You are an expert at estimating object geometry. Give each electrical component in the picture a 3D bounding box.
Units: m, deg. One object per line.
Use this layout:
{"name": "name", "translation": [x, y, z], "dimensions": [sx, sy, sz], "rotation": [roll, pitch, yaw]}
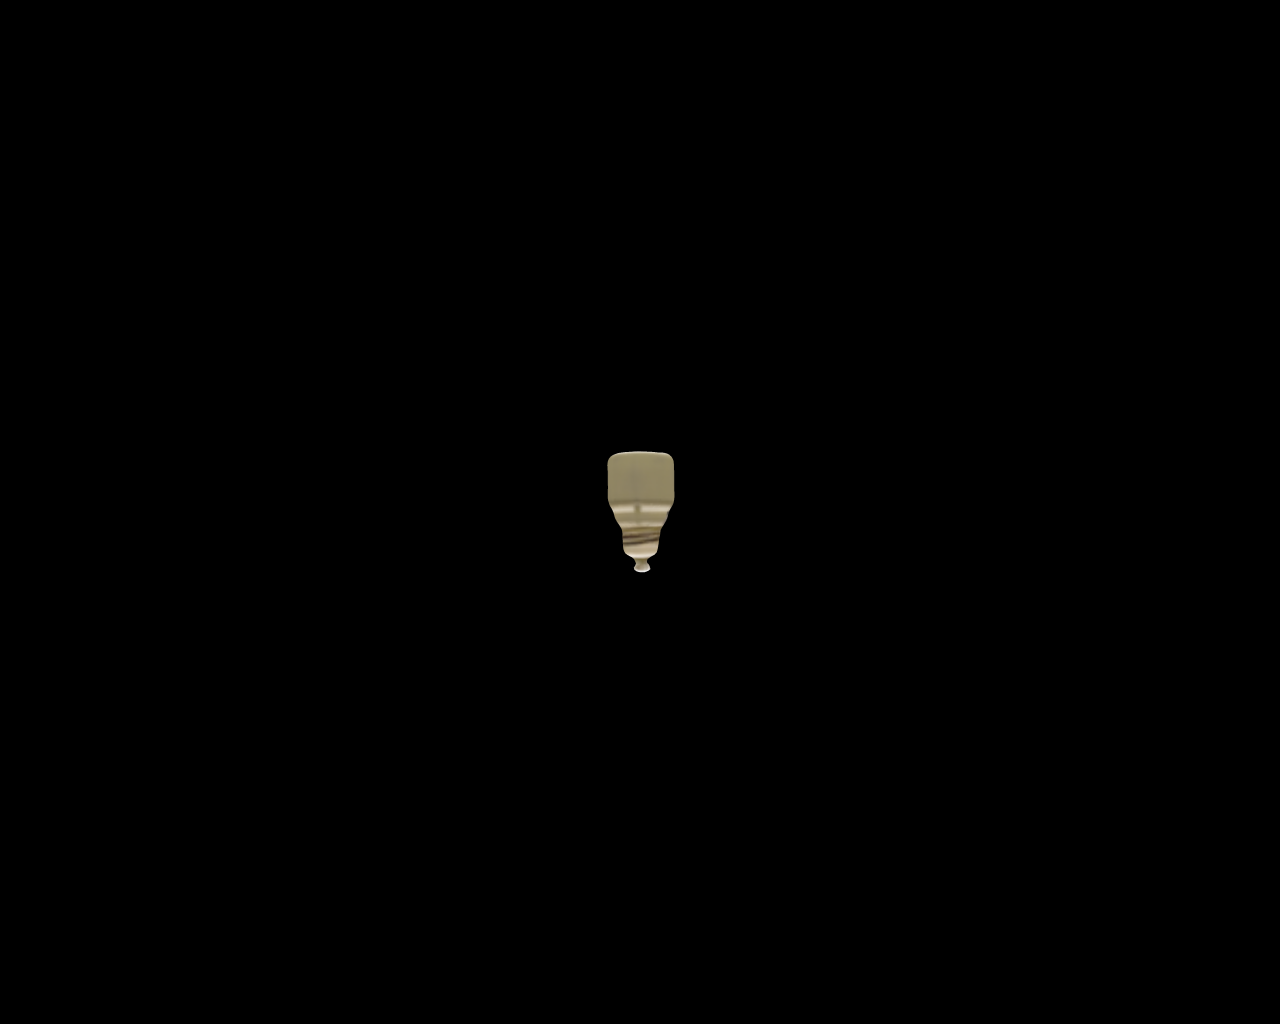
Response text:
{"name": "electrical component", "translation": [0.001, -0.003, 0.650], "dimensions": [0.040, 0.078, 0.040], "rotation": [0, -2, 0]}
